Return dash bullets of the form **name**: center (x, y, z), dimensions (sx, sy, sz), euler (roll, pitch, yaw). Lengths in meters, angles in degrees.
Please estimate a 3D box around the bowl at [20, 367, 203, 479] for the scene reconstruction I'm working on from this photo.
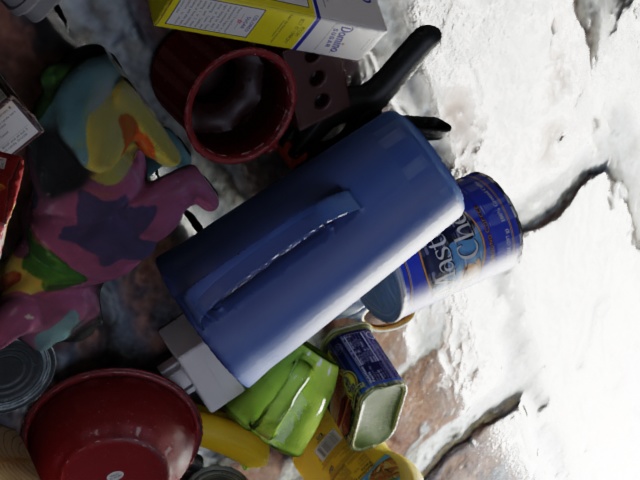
- **bowl**: center (-0.180, 0.190, 0.934), dimensions (0.162, 0.055, 0.162), euler (-6, 123, -9)

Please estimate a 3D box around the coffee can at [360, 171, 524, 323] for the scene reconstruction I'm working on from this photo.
- **coffee can**: center (0.105, 0.006, 1.009), dimensions (0.140, 0.103, 0.103), euler (-22, 130, -22)

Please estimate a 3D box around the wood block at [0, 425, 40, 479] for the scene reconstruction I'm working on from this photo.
- **wood block**: center (-0.332, 0.249, 0.877), dimensions (0.206, 0.090, 0.090), euler (-50, 134, 4)

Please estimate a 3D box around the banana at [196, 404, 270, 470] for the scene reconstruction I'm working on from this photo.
- **banana**: center (-0.108, 0.187, 1.016), dimensions (0.070, 0.037, 0.197), euler (-30, 138, 25)

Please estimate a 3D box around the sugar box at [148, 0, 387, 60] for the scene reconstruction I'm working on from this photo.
- **sugar box**: center (-0.042, -0.187, 0.773), dimensions (0.175, 0.093, 0.048), euler (5, 147, -36)

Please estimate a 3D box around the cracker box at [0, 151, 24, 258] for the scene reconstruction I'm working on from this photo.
- **cracker box**: center (-0.288, 0.028, 0.664), dimensions (0.164, 0.072, 0.214), euler (13, 131, -17)

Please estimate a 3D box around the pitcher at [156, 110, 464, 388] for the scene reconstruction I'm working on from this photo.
- **pitcher**: center (-0.006, 0.001, 0.877), dimensions (0.243, 0.149, 0.145), euler (-36, 124, 1)

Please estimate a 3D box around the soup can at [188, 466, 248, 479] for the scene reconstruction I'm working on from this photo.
- **soup can**: center (-0.106, 0.288, 1.079), dimensions (0.068, 0.069, 0.102), euler (-10, 124, -30)

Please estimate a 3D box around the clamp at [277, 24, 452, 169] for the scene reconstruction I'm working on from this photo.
- **clamp**: center (0.042, -0.116, 0.925), dimensions (0.171, 0.039, 0.120), euler (-23, 129, -21)

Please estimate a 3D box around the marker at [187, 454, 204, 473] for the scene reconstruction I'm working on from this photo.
- **marker**: center (-0.155, 0.200, 1.018), dimensions (0.121, 0.020, 0.020), euler (31, 99, -44)

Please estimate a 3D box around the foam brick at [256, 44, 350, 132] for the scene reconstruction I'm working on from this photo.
- **foam brick**: center (-0.014, -0.139, 0.860), dimensions (0.053, 0.051, 0.078), euler (-28, 132, -17)

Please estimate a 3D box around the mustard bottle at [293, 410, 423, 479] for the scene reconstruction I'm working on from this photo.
- **mustard bottle**: center (0.053, 0.252, 1.079), dimensions (0.096, 0.192, 0.058), euler (-49, 135, 4)

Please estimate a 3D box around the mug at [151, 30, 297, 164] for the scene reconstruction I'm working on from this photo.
- **mug**: center (-0.071, -0.110, 0.819), dimensions (0.093, 0.082, 0.117), euler (-45, 135, -1)

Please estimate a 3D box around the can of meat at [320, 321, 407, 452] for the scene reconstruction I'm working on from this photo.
- **can of meat**: center (0.040, 0.147, 1.062), dimensions (0.057, 0.084, 0.102), euler (-12, 135, -24)

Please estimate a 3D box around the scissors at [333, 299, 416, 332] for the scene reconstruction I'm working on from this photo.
- **scissors**: center (0.023, 0.052, 1.044), dimensions (0.201, 0.016, 0.096), euler (8, 113, -38)

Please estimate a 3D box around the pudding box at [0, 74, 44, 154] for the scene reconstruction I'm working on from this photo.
- **pudding box**: center (-0.251, -0.067, 0.717), dimensions (0.113, 0.090, 0.039), euler (-42, 134, -5)

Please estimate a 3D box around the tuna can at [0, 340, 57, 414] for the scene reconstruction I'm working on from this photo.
- **tuna can**: center (-0.259, 0.099, 0.864), dimensions (0.086, 0.034, 0.086), euler (-18, 129, -24)
